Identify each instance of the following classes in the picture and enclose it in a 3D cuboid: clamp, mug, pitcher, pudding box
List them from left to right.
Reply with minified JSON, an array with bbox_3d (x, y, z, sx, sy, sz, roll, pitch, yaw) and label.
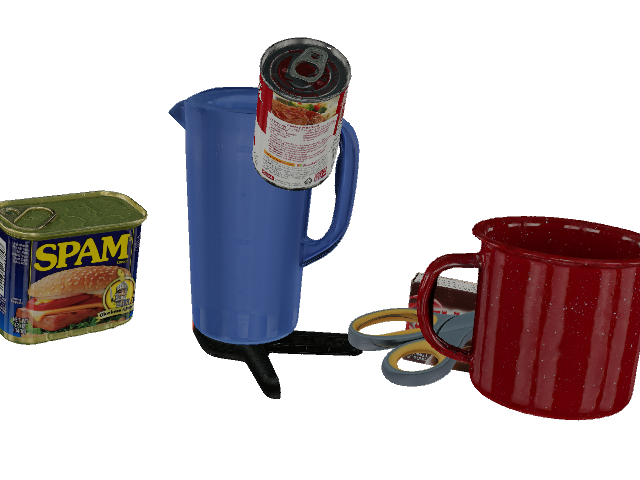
[{"bbox_3d":[-0.077,0.124,1.244,0.210,0.036,0.164,13,21,29],"label":"clamp"},{"bbox_3d":[-0.060,-0.025,1.048,0.144,0.243,0.149,-9,22,-32],"label":"pitcher"},{"bbox_3d":[0.147,0.088,1.118,0.113,0.090,0.039,9,21,13],"label":"pudding box"},{"bbox_3d":[0.106,0.037,0.529,0.117,0.081,0.093,4,14,-2],"label":"mug"}]

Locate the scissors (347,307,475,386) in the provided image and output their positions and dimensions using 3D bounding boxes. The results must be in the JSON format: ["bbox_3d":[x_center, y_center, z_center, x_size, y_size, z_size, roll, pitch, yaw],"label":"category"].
[{"bbox_3d":[0.123,0.073,0.817,0.201,0.016,0.096,-4,31,-4],"label":"scissors"}]

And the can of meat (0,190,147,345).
[{"bbox_3d":[-0.174,0.018,0.730,0.101,0.084,0.058,-9,29,-37],"label":"can of meat"}]

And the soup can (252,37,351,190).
[{"bbox_3d":[-0.016,-0.095,0.822,0.068,0.068,0.102,0,-38,-8],"label":"soup can"}]
